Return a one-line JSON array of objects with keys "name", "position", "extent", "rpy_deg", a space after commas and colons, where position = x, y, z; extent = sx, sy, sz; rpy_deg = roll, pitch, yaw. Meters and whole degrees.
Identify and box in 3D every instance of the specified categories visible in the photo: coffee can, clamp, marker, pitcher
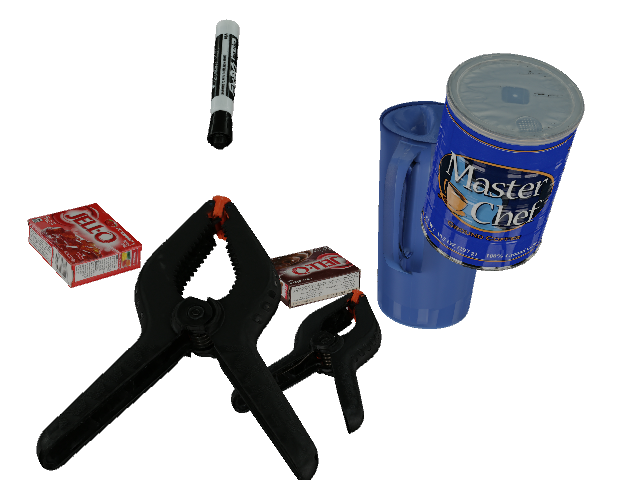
[{"name": "coffee can", "position": [0.139, -0.060, 0.839], "extent": [0.102, 0.103, 0.140], "rpy_deg": [0, -44, -6]}, {"name": "clamp", "position": [0.013, 0.106, 0.944], "extent": [0.120, 0.039, 0.171], "rpy_deg": [17, 44, 27]}, {"name": "clamp", "position": [-0.066, 0.060, 0.668], "extent": [0.164, 0.210, 0.036], "rpy_deg": [8, -38, 10]}, {"name": "marker", "position": [-0.074, -0.120, 0.820], "extent": [0.020, 0.121, 0.020], "rpy_deg": [0, -33, 0]}, {"name": "pitcher", "position": [0.119, -0.023, 1.191], "extent": [0.149, 0.243, 0.145], "rpy_deg": [-5, 27, -14]}]

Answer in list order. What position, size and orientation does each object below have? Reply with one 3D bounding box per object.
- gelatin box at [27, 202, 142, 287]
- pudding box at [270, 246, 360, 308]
[{"name": "gelatin box", "position": [-0.220, 0.002, 0.995], "extent": [0.073, 0.030, 0.089], "rpy_deg": [-17, 40, -36]}, {"name": "pudding box", "position": [-0.015, 0.049, 1.447], "extent": [0.113, 0.039, 0.090], "rpy_deg": [-15, 27, -27]}]
